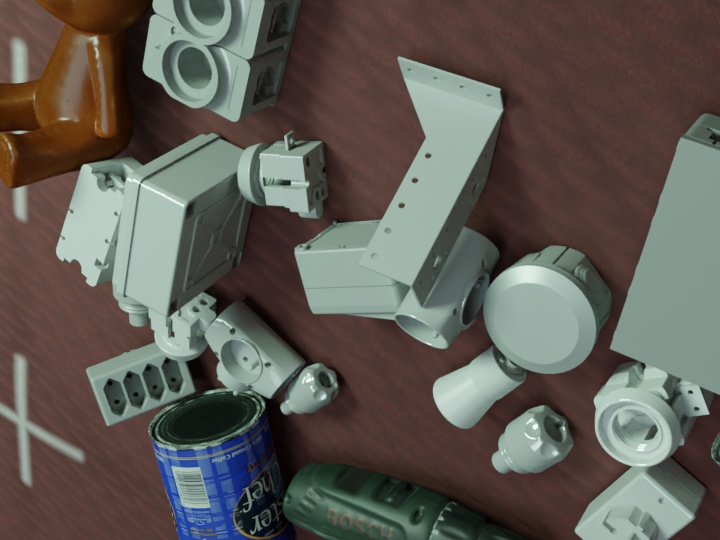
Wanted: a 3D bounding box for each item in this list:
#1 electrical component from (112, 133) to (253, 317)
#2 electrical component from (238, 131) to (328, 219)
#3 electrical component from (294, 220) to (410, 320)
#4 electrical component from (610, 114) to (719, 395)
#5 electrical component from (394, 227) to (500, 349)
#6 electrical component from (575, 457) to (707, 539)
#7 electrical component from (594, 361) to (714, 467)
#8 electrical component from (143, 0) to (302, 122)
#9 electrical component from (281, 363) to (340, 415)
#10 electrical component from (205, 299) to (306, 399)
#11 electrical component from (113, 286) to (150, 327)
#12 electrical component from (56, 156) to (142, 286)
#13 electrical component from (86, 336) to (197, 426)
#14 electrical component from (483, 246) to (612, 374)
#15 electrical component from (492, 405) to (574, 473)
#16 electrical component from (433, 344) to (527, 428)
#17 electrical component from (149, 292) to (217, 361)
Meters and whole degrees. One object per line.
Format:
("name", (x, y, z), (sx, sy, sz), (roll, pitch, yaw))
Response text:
("electrical component", (-0.134, -0.036, 0.837), (0.056, 0.109, 0.108), (26, 124, 16))
("electrical component", (-0.059, -0.072, 0.813), (0.055, 0.048, 0.066), (5, 116, 22))
("electrical component", (0.000, 0.000, 0.800), (0.096, 0.062, 0.061), (-3, 111, 33))
("electrical component", (0.223, -0.008, 0.656), (0.089, 0.062, 0.150), (23, 123, 21))
("electrical component", (0.065, 0.020, 0.767), (0.044, 0.077, 0.079), (24, 160, 23))
("electrical component", (0.192, 0.181, 0.760), (0.047, 0.076, 0.083), (42, 128, 8))
("electrical component", (0.194, 0.097, 0.730), (0.078, 0.057, 0.058), (-15, 105, 36))
("electrical component", (-0.096, -0.193, 0.765), (0.089, 0.062, 0.150), (29, 125, 17))
("electrical component", (-0.046, 0.104, 0.898), (0.035, 0.035, 0.061), (51, 131, 1))
("electrical component", (-0.097, 0.077, 0.910), (0.077, 0.044, 0.079), (43, 128, 6))
("electrical component", (-0.195, 0.019, 0.944), (0.043, 0.043, 0.062), (18, 122, 24))
("electrical component", (-0.196, -0.040, 0.861), (0.050, 0.056, 0.089), (38, 121, 21))
("electrical component", (-0.201, 0.094, 0.971), (0.076, 0.083, 0.047), (28, 136, 66))
("electrical component", (0.130, 0.026, 0.739), (0.080, 0.051, 0.080), (14, 120, 26))
("electrical component", (0.124, 0.131, 0.800), (0.043, 0.043, 0.062), (49, 130, 2))
("electrical component", (0.092, 0.083, 0.799), (0.044, 0.044, 0.065), (49, 124, 2))
("electrical component", (-0.152, 0.045, 0.921), (0.066, 0.048, 0.055), (27, 139, 17))
